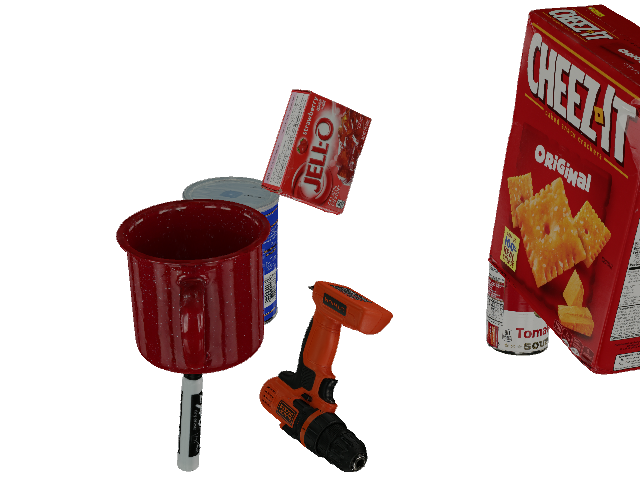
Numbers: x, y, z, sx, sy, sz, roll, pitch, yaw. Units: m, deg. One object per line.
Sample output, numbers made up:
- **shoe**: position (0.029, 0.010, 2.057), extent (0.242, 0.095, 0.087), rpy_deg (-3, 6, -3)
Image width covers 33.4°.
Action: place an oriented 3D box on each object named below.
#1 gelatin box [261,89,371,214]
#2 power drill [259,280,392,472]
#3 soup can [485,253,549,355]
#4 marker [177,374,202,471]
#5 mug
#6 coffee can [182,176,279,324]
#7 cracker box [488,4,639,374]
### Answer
- **gelatin box**: position (-0.002, -0.074, 0.902), extent (0.073, 0.089, 0.030), rpy_deg (18, -1, -40)
- **power drill**: position (0.015, 0.155, 1.246), extent (0.057, 0.188, 0.185), rpy_deg (15, 10, -43)
- **soup can**: position (0.214, 0.065, 1.151), extent (0.068, 0.102, 0.068), rpy_deg (0, 16, 0)
- **marker**: position (-0.108, 0.139, 0.889), extent (0.020, 0.121, 0.020), rpy_deg (5, 27, -3)
- **mug**: position (-0.075, 0.034, 0.652), extent (0.093, 0.081, 0.117), rpy_deg (-3, 26, -6)
- **coffee can**: position (-0.096, 0.013, 1.158), extent (0.103, 0.140, 0.103), rpy_deg (1, 23, -1)
- **cracker box**: position (0.195, -0.038, 0.758), extent (0.072, 0.214, 0.164), rpy_deg (-8, 33, -18)
